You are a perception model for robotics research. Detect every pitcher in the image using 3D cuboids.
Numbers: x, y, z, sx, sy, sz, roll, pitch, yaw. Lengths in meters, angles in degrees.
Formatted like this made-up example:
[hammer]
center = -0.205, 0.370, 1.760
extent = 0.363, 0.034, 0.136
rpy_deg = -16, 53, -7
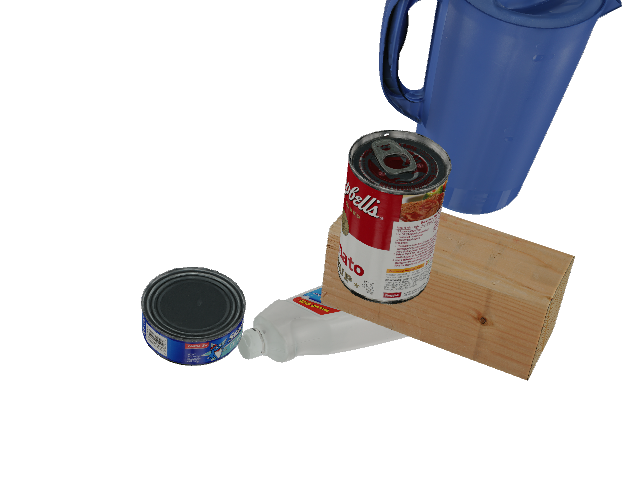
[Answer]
[pitcher]
center = 0.139, -0.138, 0.926
extent = 0.149, 0.243, 0.144
rpy_deg = 37, 55, 21

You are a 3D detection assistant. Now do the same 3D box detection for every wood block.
[wood block]
center = 0.114, 0.037, 0.983
extent = 0.206, 0.091, 0.090
rpy_deg = 20, 38, 18

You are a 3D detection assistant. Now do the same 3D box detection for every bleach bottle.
[bleach bottle]
center = 0.030, 0.085, 1.180
extent = 0.250, 0.068, 0.103
rpy_deg = -16, 33, -26

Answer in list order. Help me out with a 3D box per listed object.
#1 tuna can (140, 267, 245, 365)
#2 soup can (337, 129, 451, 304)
[tuna can]
center = -0.106, 0.063, 0.886
extent = 0.086, 0.034, 0.086
rpy_deg = 5, 41, -4
[soup can]
center = 0.048, -0.015, 0.730
extent = 0.068, 0.102, 0.068
rpy_deg = 3, 41, -3
